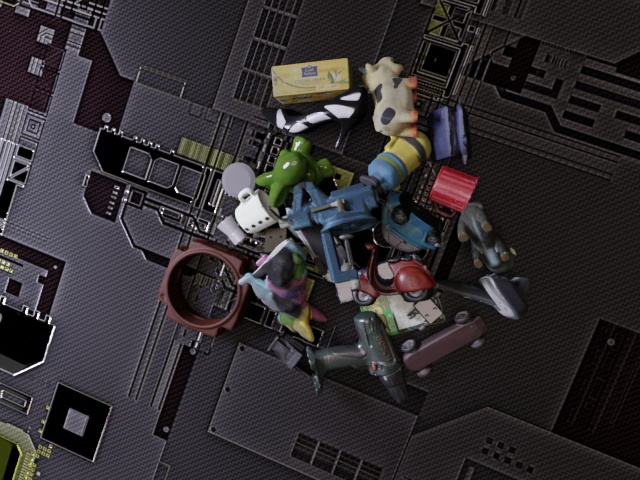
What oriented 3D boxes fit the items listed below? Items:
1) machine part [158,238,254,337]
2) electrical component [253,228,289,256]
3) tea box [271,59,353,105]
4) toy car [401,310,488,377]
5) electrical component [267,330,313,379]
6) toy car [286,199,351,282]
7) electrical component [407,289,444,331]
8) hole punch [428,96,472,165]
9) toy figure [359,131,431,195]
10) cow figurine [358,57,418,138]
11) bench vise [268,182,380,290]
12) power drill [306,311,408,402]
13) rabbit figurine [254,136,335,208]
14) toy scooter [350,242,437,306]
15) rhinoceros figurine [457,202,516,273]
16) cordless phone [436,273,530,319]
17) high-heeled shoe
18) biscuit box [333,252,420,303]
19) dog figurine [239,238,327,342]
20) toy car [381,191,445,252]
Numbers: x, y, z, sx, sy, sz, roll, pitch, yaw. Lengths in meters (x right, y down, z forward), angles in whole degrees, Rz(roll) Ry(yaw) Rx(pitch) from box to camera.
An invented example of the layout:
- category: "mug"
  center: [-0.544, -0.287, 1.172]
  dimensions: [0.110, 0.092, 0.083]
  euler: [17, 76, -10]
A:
- category: "machine part"
  center: [-0.262, 0.110, 1.264]
  dimensions: [0.201, 0.087, 0.201]
  euler: [22, 98, 7]
- category: "electrical component"
  center: [-0.102, 0.014, 1.257]
  dimensions: [0.102, 0.045, 0.078]
  euler: [-9, 63, 7]
- category: "tea box"
  center: [-0.014, -0.350, 1.193]
  dimensions: [0.170, 0.098, 0.068]
  euler: [-5, 93, 8]
- category: "toy car"
  center: [0.276, 0.229, 1.202]
  dimensions: [0.202, 0.053, 0.089]
  euler: [-32, 103, 8]
- category: "electrical component"
  center: [-0.058, 0.267, 1.246]
  dimensions: [0.119, 0.075, 0.047]
  euler: [36, 98, 9]
- category: "toy car"
  center: [-0.002, -0.004, 1.191]
  dimensions: [0.073, 0.056, 0.201]
  euler: [-31, 83, -2]
- category: "electrical component"
  center: [0.245, 0.156, 1.203]
  dimensions: [0.094, 0.021, 0.063]
  euler: [-43, 86, 7]
- category: "hole punch"
  center: [0.275, -0.226, 1.151]
  dimensions: [0.092, 0.116, 0.142]
  euler: [-3, 93, 17]
- category: "toy figure"
  center: [0.166, -0.163, 1.157]
  dimensions: [0.089, 0.082, 0.180]
  euler: [32, 64, 22]
- category: "cow figurine"
  center: [0.147, -0.311, 1.158]
  dimensions: [0.127, 0.085, 0.195]
  euler: [-1, 64, 5]
- category: "bench vise"
  center: [0.026, -0.011, 1.105]
  dimensions: [0.224, 0.129, 0.240]
  euler: [-13, 79, 3]
- category: "power drill"
  center: [0.081, 0.286, 1.206]
  dimensions: [0.207, 0.086, 0.231]
  euler: [-14, 100, 1]
- category: "rabbit figurine"
  center: [-0.066, -0.154, 1.175]
  dimensions: [0.159, 0.170, 0.121]
  euler: [-35, 87, 8]
- category: "toy scooter"
  center: [0.152, 0.067, 1.143]
  dimensions: [0.184, 0.075, 0.135]
  euler: [-6, 92, 14]
- category: "rhinoceros figurine"
  center: [0.352, 0.005, 1.133]
  dimensions: [0.073, 0.112, 0.190]
  euler: [-28, 121, 24]
- category: "cordless phone"
  center: [0.336, 0.106, 1.139]
  dimensions: [0.184, 0.146, 0.088]
  euler: [12, 86, 6]
- category: "high-heeled shoe"
  center: [-0.016, -0.296, 1.180]
  dimensions: [0.249, 0.086, 0.145]
  euler: [26, 108, 20]
- category: "biscuit box"
  center: [0.134, 0.083, 1.213]
  dimensions: [0.203, 0.059, 0.062]
  euler: [-17, 90, 10]
- category: "dog figurine"
  center: [-0.056, 0.120, 1.197]
  dimensions: [0.219, 0.108, 0.191]
  euler: [47, 131, -12]
- category: "toy car"
  center: [0.192, -0.028, 1.185]
  dimensions: [0.161, 0.109, 0.103]
  euler: [36, 121, -6]
